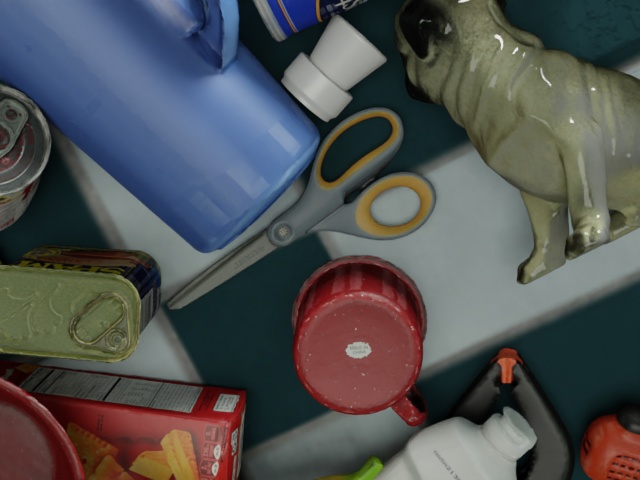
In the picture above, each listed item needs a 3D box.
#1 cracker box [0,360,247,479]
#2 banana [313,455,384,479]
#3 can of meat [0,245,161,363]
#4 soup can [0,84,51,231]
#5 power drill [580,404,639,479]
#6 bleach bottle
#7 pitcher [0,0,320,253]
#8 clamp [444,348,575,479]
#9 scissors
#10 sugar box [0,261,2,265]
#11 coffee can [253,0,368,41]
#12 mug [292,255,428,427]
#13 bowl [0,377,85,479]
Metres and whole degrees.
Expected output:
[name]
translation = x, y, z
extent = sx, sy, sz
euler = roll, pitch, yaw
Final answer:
[cracker box]
translation = -0.165, 0.177, 0.731
extent = 0.213, 0.072, 0.164
euler = 7, 101, 3
[banana]
translation = -0.058, 0.168, 0.665
extent = 0.197, 0.037, 0.070
euler = -3, 117, -23
[can of meat]
translation = -0.159, 0.038, 0.697
extent = 0.102, 0.084, 0.057
euler = 4, 101, 2
[soup can]
translation = -0.204, -0.046, 0.648
extent = 0.068, 0.102, 0.068
euler = 5, 75, -20
[power drill]
translation = 0.281, 0.101, 0.682
extent = 0.184, 0.057, 0.188
euler = 14, 113, -2
[bleach bottle]
translation = 0.051, 0.210, 0.706
extent = 0.102, 0.068, 0.251
euler = 46, 108, 13
[pitcher]
translation = -0.111, -0.114, 0.639
extent = 0.242, 0.149, 0.145
euler = 45, 89, -9
[clamp]
translation = 0.114, 0.180, 0.733
extent = 0.165, 0.036, 0.210
euler = -4, 98, 11
[scissors]
translation = -0.005, 0.001, 0.715
extent = 0.096, 0.016, 0.202
euler = 40, 101, -4
[sugar box]
translation = -0.311, 0.023, 0.719
extent = 0.176, 0.048, 0.093
euler = -26, 88, 10
[coffee can]
translation = 0.018, -0.193, 0.632
extent = 0.140, 0.103, 0.103
euler = -22, 99, 7
[mug]
translation = 0.032, 0.073, 0.694
extent = 0.093, 0.081, 0.117
euler = -33, 97, 9
[bowl]
translation = -0.216, 0.149, 0.665
extent = 0.162, 0.055, 0.162
euler = 1, 100, 4
